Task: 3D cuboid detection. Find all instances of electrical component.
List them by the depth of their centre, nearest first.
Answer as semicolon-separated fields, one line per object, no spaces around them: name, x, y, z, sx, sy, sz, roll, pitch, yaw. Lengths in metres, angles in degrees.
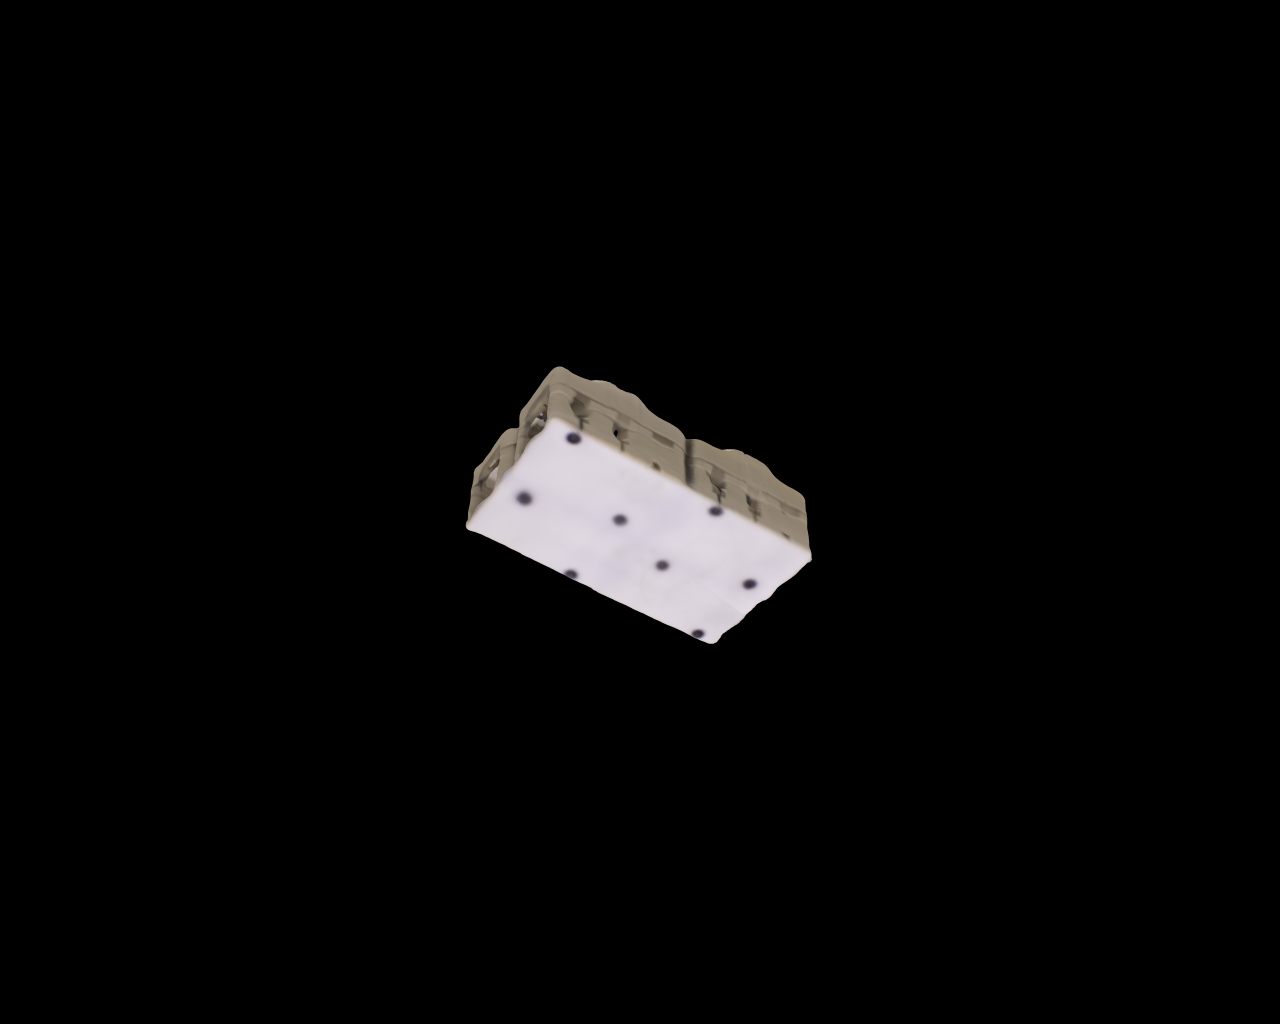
electrical component;0.001;-0.003;0.650;0.186;0.060;0.105;27;-53;-22
